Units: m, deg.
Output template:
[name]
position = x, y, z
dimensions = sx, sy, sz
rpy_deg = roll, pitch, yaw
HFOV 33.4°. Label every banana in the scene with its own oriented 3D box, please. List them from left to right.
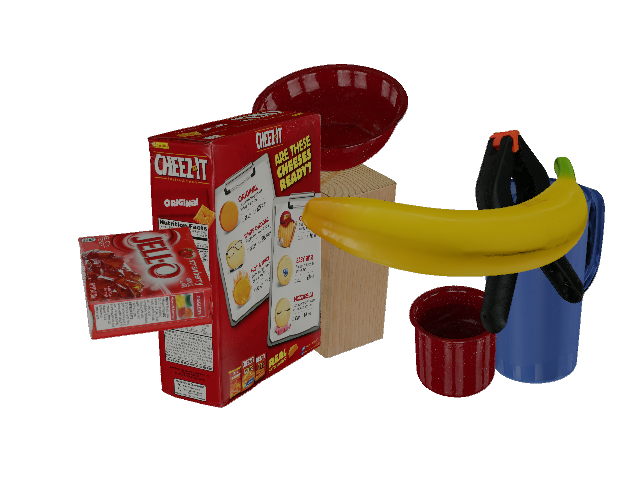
[banana]
position = 0.085, -0.008, 0.598
dimensions = 0.197, 0.037, 0.070
rpy_deg = -9, 38, -33

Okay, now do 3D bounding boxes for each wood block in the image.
[wood block]
position = 0.021, 0.020, 1.255
dimensions = 0.090, 0.206, 0.090
rpy_deg = -16, 32, -32

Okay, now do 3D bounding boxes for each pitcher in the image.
[pitcher]
position = 0.276, 0.047, 1.333
dimensions = 0.149, 0.243, 0.145
rpy_deg = 2, 22, 15

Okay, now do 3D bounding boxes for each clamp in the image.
[clamp]
position = 0.166, -0.005, 0.919
dimensions = 0.120, 0.171, 0.039
rpy_deg = -27, 11, -40

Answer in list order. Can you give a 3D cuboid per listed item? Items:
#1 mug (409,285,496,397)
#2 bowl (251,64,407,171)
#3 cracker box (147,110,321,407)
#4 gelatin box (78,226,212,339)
[mug]
position = 0.145, 0.100, 1.100
dimensions = 0.093, 0.081, 0.117
rpy_deg = 16, 39, 29
[bowl]
position = 0.011, -0.120, 1.113
dimensions = 0.162, 0.055, 0.162
rpy_deg = -4, 40, 3
[cracker box]
position = -0.066, 0.008, 0.887
dimensions = 0.072, 0.214, 0.163
rpy_deg = 7, 17, 29
[gelatin box]
position = -0.110, 0.023, 0.661
dimensions = 0.073, 0.030, 0.089
rpy_deg = -6, 27, -13
